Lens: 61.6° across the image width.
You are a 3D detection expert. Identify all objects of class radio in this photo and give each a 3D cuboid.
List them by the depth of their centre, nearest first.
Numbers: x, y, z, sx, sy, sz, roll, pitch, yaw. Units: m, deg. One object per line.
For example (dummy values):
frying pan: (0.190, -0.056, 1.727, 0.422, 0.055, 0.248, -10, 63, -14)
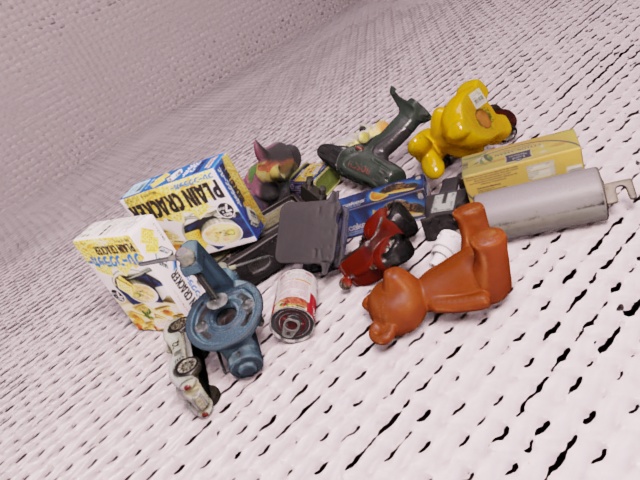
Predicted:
radio: (-0.111, 0.009, 1.023, 0.230, 0.073, 0.131, -34, 28, -9)

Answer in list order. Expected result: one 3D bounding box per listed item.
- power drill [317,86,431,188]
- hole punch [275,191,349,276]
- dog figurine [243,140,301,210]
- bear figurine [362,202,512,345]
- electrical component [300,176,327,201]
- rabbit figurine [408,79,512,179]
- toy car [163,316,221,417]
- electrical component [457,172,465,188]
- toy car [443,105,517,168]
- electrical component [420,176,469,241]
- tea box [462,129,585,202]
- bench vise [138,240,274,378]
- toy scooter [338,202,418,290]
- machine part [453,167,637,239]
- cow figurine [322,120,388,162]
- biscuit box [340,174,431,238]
power drill: (0.114, -0.209, 1.102, 0.207, 0.086, 0.232, -48, 50, 2)
hole punch: (-0.002, -0.003, 0.906, 0.116, 0.092, 0.142, 0, 72, 30)
dog figurine: (-0.124, -0.112, 1.088, 0.191, 0.108, 0.219, -32, -12, -13)
bear figurine: (0.141, 0.048, 0.702, 0.196, 0.131, 0.120, -15, 26, 8)
electrical component: (-0.012, -0.091, 1.121, 0.063, 0.094, 0.021, 40, 60, 19)
rabbit figurine: (0.227, -0.176, 0.960, 0.162, 0.121, 0.173, -48, 14, -29)
toy car: (-0.197, 0.184, 0.804, 0.056, 0.073, 0.202, -27, 28, -8)
electrical component: (0.291, -0.117, 0.942, 0.102, 0.045, 0.078, -34, 57, -9)
toy car: (0.290, -0.199, 1.065, 0.202, 0.053, 0.089, -25, 47, 8)
electrical component: (0.213, -0.054, 0.891, 0.075, 0.047, 0.119, -11, 32, 25)
tea box: (0.313, -0.095, 0.827, 0.170, 0.098, 0.068, -11, 33, 23)
bench vise: (-0.148, 0.077, 0.792, 0.129, 0.240, 0.224, -18, 45, 8)
toy scooter: (0.087, 0.016, 0.850, 0.135, 0.075, 0.184, -40, 12, 23)
machine part: (0.313, -0.048, 0.769, 0.243, 0.079, 0.079, -14, 31, 23)
cow figurine: (0.087, -0.223, 1.264, 0.167, 0.068, 0.098, -35, 23, -18)
biscuit box: (0.100, -0.055, 0.974, 0.203, 0.059, 0.063, -16, 30, 19)
